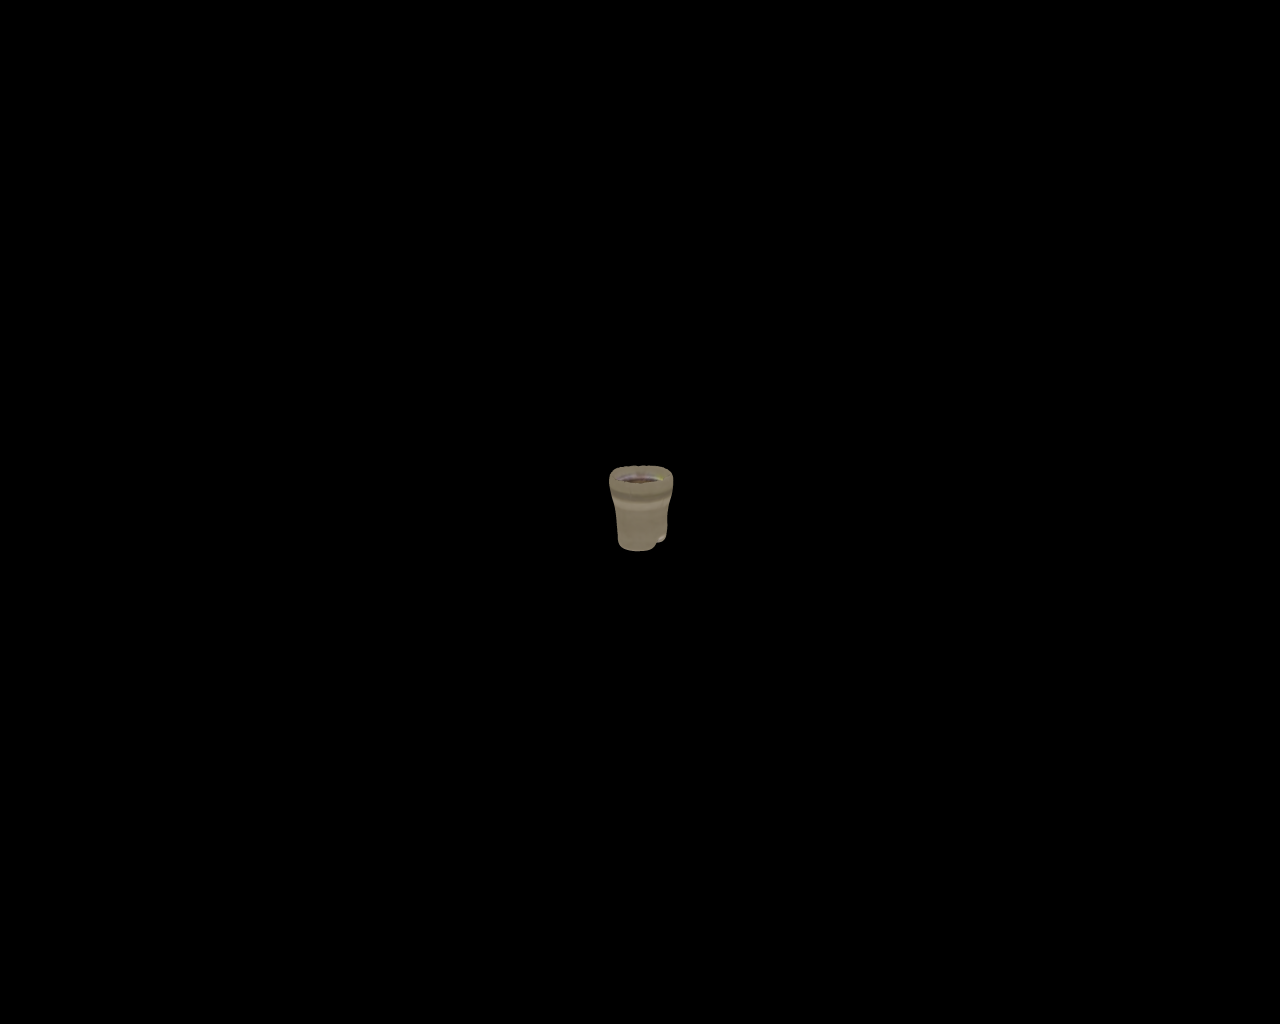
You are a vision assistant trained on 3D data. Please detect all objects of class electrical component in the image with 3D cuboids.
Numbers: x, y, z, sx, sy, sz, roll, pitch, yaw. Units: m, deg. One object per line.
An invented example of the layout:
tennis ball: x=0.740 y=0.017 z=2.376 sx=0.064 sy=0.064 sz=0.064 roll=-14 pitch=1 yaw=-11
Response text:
electrical component: x=0.001 y=-0.003 z=0.650 sx=0.040 sy=0.046 sz=0.040 roll=0 pitch=20 yaw=0
